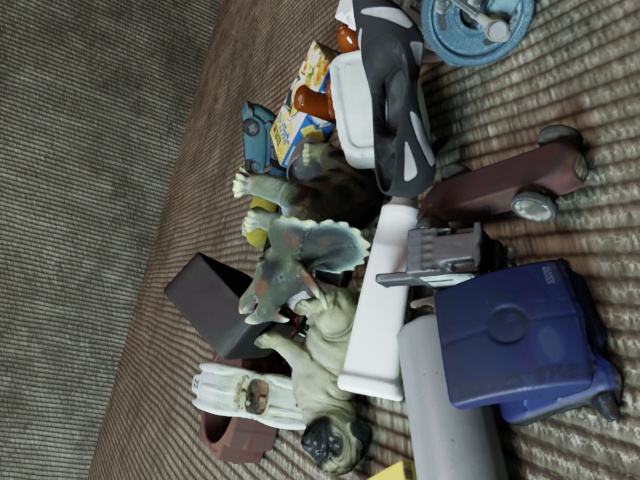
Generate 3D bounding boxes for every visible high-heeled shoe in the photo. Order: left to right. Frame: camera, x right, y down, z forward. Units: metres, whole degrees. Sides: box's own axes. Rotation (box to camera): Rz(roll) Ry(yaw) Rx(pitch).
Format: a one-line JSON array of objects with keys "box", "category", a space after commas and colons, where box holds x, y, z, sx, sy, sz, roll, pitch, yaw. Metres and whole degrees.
[{"box": [0.067, -0.169, 0.616, 0.145, 0.248, 0.086, -35, 6, -38], "category": "high-heeled shoe"}]

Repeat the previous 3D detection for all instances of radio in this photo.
[{"box": [-0.119, 0.099, 0.769, 0.073, 0.131, 0.229, -47, -15, -2], "category": "radio"}]

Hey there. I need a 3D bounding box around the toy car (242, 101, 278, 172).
[{"box": [-0.123, -0.228, 1.203, 0.109, 0.103, 0.161, -109, 16, -64], "category": "toy car"}]

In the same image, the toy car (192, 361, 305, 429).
[{"box": [-0.099, 0.227, 0.792, 0.056, 0.202, 0.073, 39, -121, -70], "category": "toy car"}]

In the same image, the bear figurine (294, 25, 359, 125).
[{"box": [0.048, -0.290, 0.872, 0.120, 0.132, 0.195, 2, 81, 48], "category": "bear figurine"}]

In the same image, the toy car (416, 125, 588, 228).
[{"box": [0.173, -0.048, 0.537, 0.202, 0.053, 0.089, -19, 42, 61], "category": "toy car"}]

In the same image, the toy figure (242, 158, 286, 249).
[{"box": [-0.102, -0.071, 1.091, 0.180, 0.082, 0.089, -68, 23, 4], "category": "toy figure"}]

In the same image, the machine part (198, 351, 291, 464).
[{"box": [-0.132, 0.264, 0.929, 0.201, 0.087, 0.201, -2, 73, 62], "category": "machine part"}]

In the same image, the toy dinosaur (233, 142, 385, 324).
[{"box": [0.017, -0.050, 0.739, 0.405, 0.192, 0.131, -43, -30, -48], "category": "toy dinosaur"}]

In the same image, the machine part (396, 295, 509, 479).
[{"box": [0.119, 0.157, 0.489, 0.079, 0.079, 0.243, -48, 33, 43], "category": "machine part"}]

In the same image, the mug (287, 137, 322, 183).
[{"box": [-0.020, -0.132, 0.975, 0.107, 0.081, 0.109, -87, 16, -54], "category": "mug"}]

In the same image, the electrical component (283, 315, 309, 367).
[{"box": [-0.021, 0.158, 0.823, 0.102, 0.045, 0.078, -61, -1, 19], "category": "electrical component"}]

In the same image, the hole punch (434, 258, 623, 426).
[{"box": [0.162, 0.081, 0.440, 0.116, 0.092, 0.142, -42, 35, 42], "category": "hole punch"}]

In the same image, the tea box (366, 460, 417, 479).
[{"box": [0.064, 0.292, 0.523, 0.169, 0.068, 0.098, -51, 32, 41], "category": "tea box"}]

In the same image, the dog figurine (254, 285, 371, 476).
[{"box": [0.032, 0.170, 0.672, 0.172, 0.121, 0.191, -44, 60, 15], "category": "dog figurine"}]

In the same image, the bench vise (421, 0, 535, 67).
[{"box": [0.182, -0.275, 0.564, 0.241, 0.129, 0.223, -76, 10, -53], "category": "bench vise"}]

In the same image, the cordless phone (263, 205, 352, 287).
[{"box": [-0.001, -0.003, 0.863, 0.184, 0.088, 0.146, 19, 92, 55], "category": "cordless phone"}]

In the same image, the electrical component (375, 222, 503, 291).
[{"box": [0.116, 0.021, 0.539, 0.119, 0.074, 0.048, -8, 66, 37], "category": "electrical component"}]
